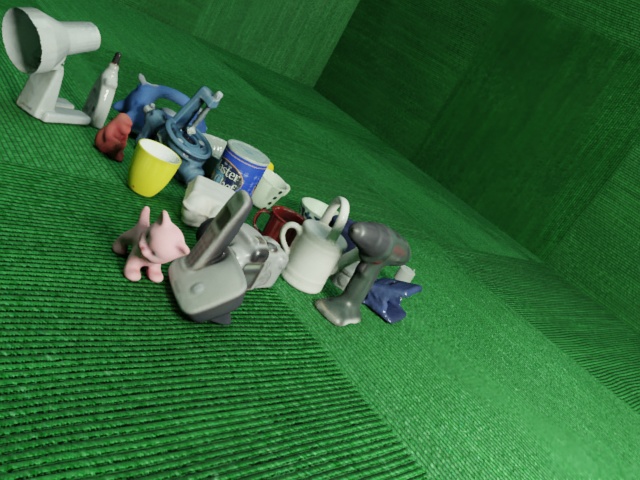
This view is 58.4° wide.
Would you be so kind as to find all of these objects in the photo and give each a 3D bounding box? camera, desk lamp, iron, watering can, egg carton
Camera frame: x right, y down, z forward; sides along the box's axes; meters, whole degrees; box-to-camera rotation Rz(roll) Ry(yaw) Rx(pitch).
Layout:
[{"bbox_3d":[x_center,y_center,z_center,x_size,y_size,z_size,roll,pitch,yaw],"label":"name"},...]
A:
[{"bbox_3d":[-0.144,0.013,1.023,0.136,0.100,0.144,42,22,28],"label":"camera"},{"bbox_3d":[-0.545,-0.356,1.168,0.117,0.213,0.204,36,20,15],"label":"desk lamp"},{"bbox_3d":[-0.369,-0.312,1.430,0.259,0.141,0.118,12,26,-42],"label":"iron"},{"bbox_3d":[0.010,0.003,1.133,0.173,0.194,0.100,15,25,-39],"label":"watering can"},{"bbox_3d":[-0.224,-0.071,1.158,0.107,0.069,0.150,24,20,-18],"label":"egg carton"}]

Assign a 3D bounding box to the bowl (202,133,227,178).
[{"bbox_3d":[-0.249,-0.191,1.411,0.168,0.074,0.167,27,19,-10],"label":"bowl"}]

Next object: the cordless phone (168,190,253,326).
[{"bbox_3d":[-0.148,0.022,0.864,0.094,0.185,0.147,16,24,-37],"label":"cordless phone"}]

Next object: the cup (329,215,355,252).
[{"bbox_3d":[0.058,0.004,1.354,0.118,0.095,0.091,12,27,-44],"label":"cup"}]

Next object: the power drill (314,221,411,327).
[{"bbox_3d":[0.080,0.058,1.078,0.075,0.208,0.230,41,21,27],"label":"power drill"}]

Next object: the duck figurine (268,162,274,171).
[{"bbox_3d":[-0.152,-0.163,1.469,0.077,0.086,0.104,30,19,-3],"label":"duck figurine"}]

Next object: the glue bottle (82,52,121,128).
[{"bbox_3d":[-0.483,-0.343,1.290,0.037,0.173,0.078,11,27,-45],"label":"glue bottle"}]

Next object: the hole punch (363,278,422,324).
[{"bbox_3d":[0.151,0.113,1.227,0.101,0.091,0.109,38,20,20],"label":"hole punch"}]

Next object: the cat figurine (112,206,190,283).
[{"bbox_3d":[-0.252,0.000,0.869,0.067,0.117,0.127,11,27,-44],"label":"cat figurine"}]

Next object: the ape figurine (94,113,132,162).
[{"bbox_3d":[-0.425,-0.223,1.202,0.076,0.092,0.078,32,19,4],"label":"ape figurine"}]

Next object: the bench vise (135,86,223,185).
[{"bbox_3d":[-0.312,-0.258,1.263,0.207,0.219,0.121,32,19,2],"label":"bench vise"}]
